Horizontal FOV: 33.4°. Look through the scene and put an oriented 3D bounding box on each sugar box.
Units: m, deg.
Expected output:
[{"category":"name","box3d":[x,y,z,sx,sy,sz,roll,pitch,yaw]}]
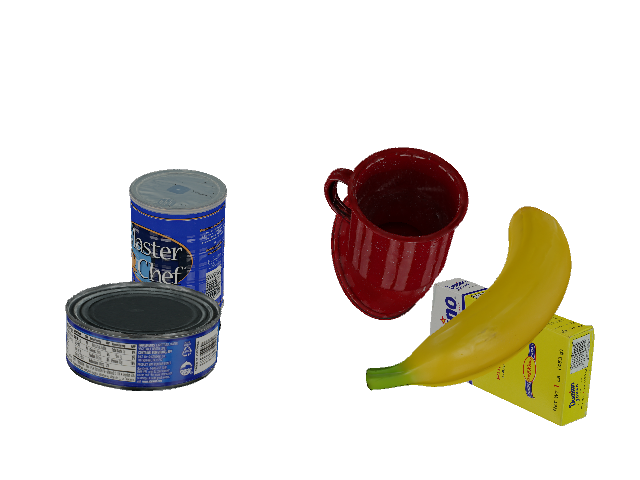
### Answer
[{"category":"sugar box","box3d":[0.182,0.105,1.048,0.048,0.093,0.177,-12,21,-40]}]

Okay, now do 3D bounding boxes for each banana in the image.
[{"category":"banana","box3d":[0.103,0.028,0.603,0.070,0.037,0.197,15,35,31]}]

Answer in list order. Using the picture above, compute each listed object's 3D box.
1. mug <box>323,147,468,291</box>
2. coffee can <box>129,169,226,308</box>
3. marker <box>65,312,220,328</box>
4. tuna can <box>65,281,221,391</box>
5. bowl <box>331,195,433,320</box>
[{"category":"mug","box3d":[0.054,-0.018,0.848,0.117,0.093,0.081,25,-34,14]},{"category":"coffee can","box3d":[-0.154,0.007,1.157,0.103,0.140,0.103,3,27,-2]},{"category":"marker","box3d":[-0.136,0.061,0.822,0.121,0.020,0.020,4,1,10]},{"category":"tuna can","box3d":[-0.099,0.052,0.597,0.086,0.034,0.086,5,16,-1]},{"category":"bowl","box3d":[0.089,0.010,1.223,0.161,0.162,0.055,0,-6,-43]}]
